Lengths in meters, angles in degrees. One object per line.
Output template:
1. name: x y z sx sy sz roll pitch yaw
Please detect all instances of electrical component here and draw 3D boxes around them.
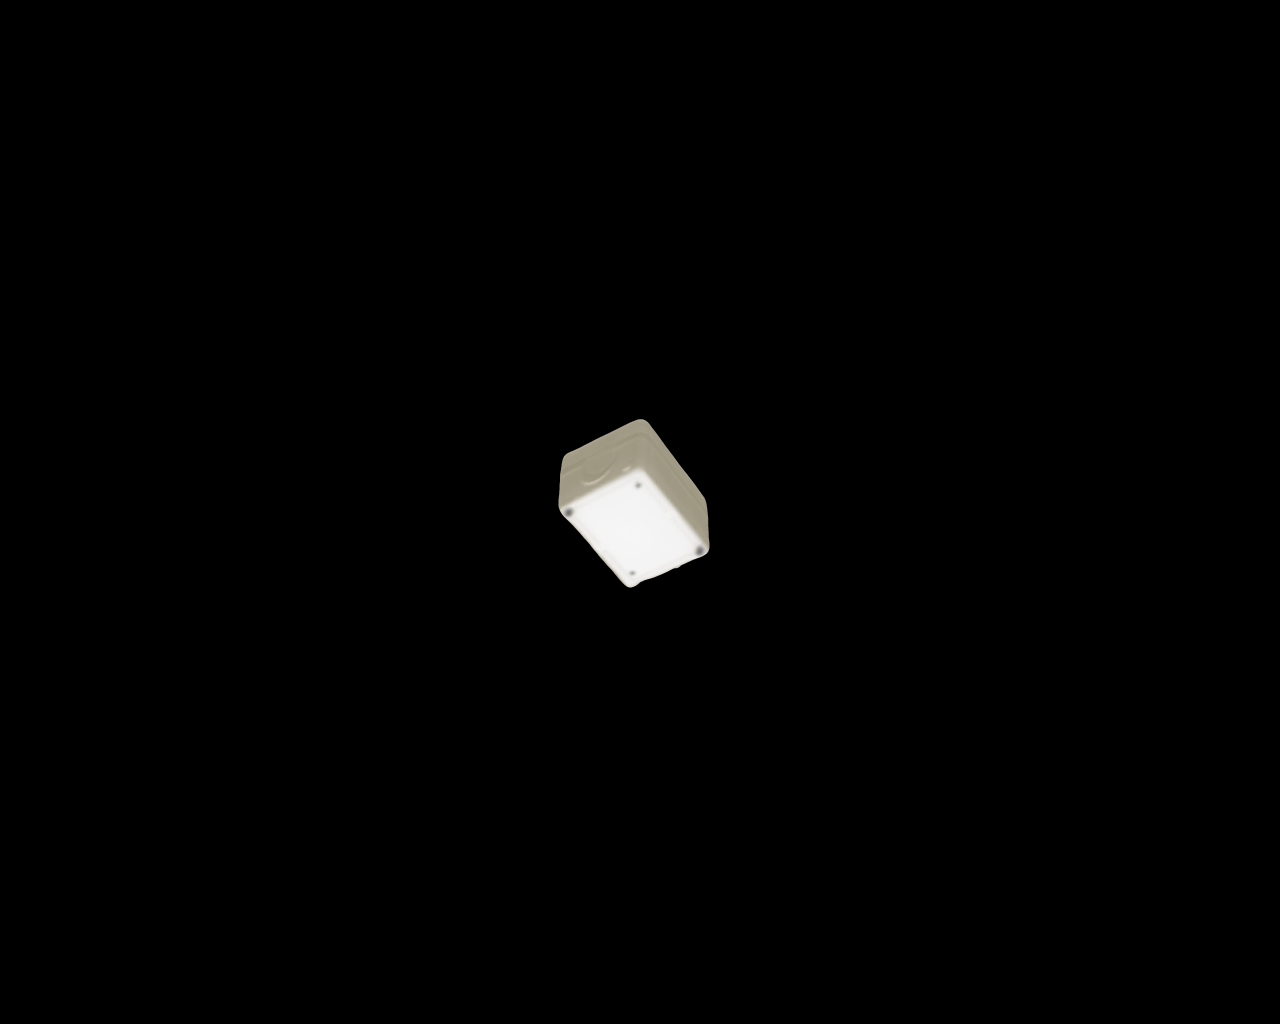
1. electrical component: 0.001 -0.003 0.650 0.061 0.061 0.096 -25 -54 20
